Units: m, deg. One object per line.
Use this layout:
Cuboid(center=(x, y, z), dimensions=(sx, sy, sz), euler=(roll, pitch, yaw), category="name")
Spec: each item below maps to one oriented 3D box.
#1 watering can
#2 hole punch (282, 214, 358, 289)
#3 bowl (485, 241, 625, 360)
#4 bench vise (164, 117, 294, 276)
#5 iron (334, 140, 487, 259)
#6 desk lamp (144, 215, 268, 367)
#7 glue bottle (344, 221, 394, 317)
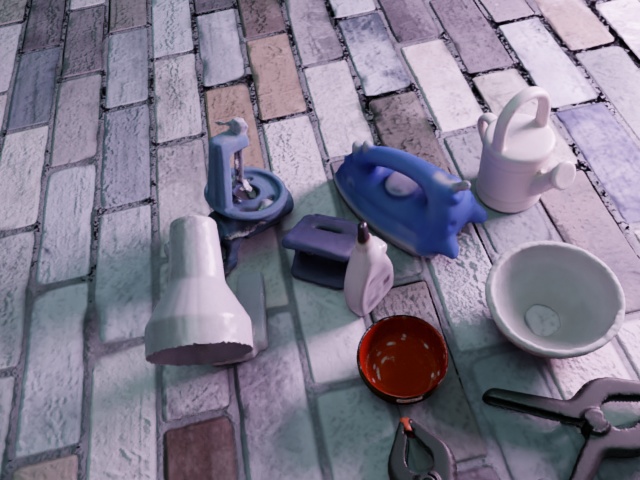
Cuboid(center=(0.291, -0.133, 0.825), dimensions=(0.172, 0.194, 0.101), euler=(30, 64, 26), category="watering can")
Cuboid(center=(0.008, 0.003, 0.830), dimensions=(0.108, 0.091, 0.101), euler=(13, 57, 17), category="hole punch")
Cuboid(center=(0.295, 0.087, 0.740), dimensions=(0.167, 0.075, 0.167), euler=(-4, 54, 5), category="bowl")
Cuboid(center=(-0.128, -0.053, 0.810), dimensions=(0.121, 0.220, 0.208), euler=(21, 60, 22), category="bench vise")
Cuboid(center=(0.115, -0.084, 0.847), dimensions=(0.257, 0.142, 0.119), euler=(30, 64, 26), category="iron")
Cuboid(center=(-0.138, 0.082, 0.718), dimensions=(0.118, 0.214, 0.203), euler=(-9, 54, 2), category="desk lamp")
Cuboid(center=(0.062, 0.031, 0.752), dimensions=(0.037, 0.173, 0.078), euler=(34, 66, 28), category="glue bottle")
